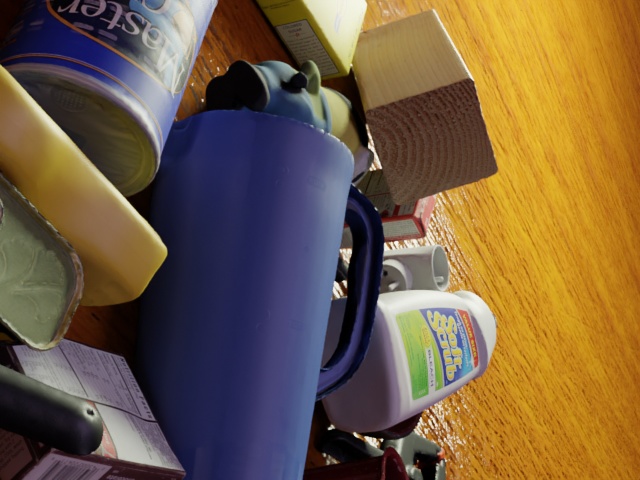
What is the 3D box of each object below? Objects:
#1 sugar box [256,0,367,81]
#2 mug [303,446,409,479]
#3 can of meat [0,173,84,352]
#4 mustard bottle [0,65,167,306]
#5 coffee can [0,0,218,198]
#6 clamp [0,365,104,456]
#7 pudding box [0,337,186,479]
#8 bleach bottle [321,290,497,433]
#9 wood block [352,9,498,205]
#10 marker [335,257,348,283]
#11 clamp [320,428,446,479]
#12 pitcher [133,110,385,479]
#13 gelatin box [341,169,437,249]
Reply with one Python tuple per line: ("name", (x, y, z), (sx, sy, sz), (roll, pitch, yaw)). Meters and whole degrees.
("sugar box", (-0.021, -0.225, 0.887), (0.176, 0.048, 0.093), (54, 39, -45))
("mug", (0.023, 0.217, 0.810), (0.117, 0.082, 0.093), (-69, 143, -64))
("can of meat", (-0.175, 0.009, 0.494), (0.102, 0.084, 0.057), (55, 39, -43))
("mustard bottle", (-0.160, -0.043, 0.521), (0.058, 0.096, 0.191), (-57, 137, -22))
("coffee can", (-0.122, -0.108, 0.604), (0.102, 0.103, 0.140), (54, 39, -43))
("clamp", (-0.192, 0.062, 0.463), (0.171, 0.120, 0.039), (45, 18, -20))
("pudding box", (-0.131, 0.094, 0.565), (0.090, 0.039, 0.113), (54, 10, 31))
("bleach bottle", (0.084, 0.079, 0.864), (0.250, 0.068, 0.102), (-11, 91, -59))
("wood block", (0.084, -0.122, 0.937), (0.206, 0.091, 0.090), (-97, 168, -63))
("marker", (-0.006, 0.001, 0.893), (0.121, 0.020, 0.020), (49, 43, -47))
("clamp", (0.077, 0.233, 0.953), (0.209, 0.036, 0.164), (2, 64, -66))
("pitcher", (-0.046, 0.052, 0.682), (0.145, 0.149, 0.243), (59, 35, -69))
("gelatin box", (0.058, -0.031, 0.946), (0.030, 0.089, 0.073), (59, 36, -36))
